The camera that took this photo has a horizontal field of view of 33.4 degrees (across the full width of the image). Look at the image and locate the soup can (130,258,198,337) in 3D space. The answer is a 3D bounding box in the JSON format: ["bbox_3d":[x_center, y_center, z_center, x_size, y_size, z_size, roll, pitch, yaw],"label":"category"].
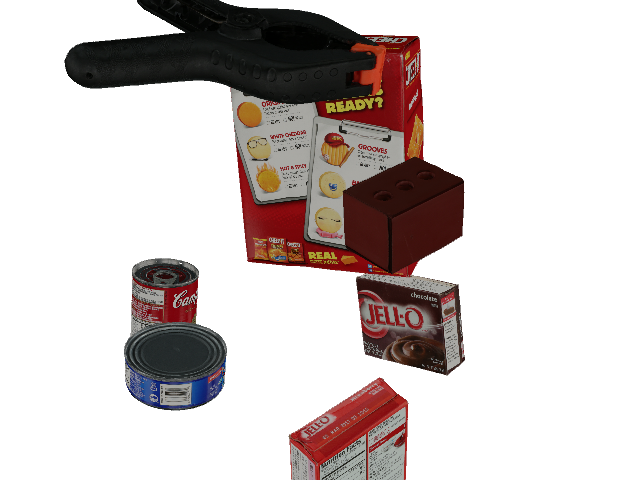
[{"bbox_3d":[-0.162,0.078,1.098,0.068,0.102,0.068,5,21,-2],"label":"soup can"}]

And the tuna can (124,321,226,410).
[{"bbox_3d":[-0.122,0.105,0.900,0.086,0.034,0.086,4,28,-2],"label":"tuna can"}]

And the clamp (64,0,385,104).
[{"bbox_3d":[-0.053,-0.105,0.597,0.171,0.039,0.120,15,45,15],"label":"clamp"}]

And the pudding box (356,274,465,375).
[{"bbox_3d":[0.093,0.082,1.107,0.114,0.090,0.039,8,25,40],"label":"pudding box"}]

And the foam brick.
[{"bbox_3d":[0.062,-0.020,0.793,0.078,0.051,0.053,-27,39,-32],"label":"foam brick"}]

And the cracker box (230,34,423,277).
[{"bbox_3d":[0.010,-0.080,0.984,0.164,0.214,0.072,5,26,18],"label":"cracker box"}]

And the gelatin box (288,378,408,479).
[{"bbox_3d":[0.017,0.137,0.653,0.073,0.089,0.030,-28,45,-29],"label":"gelatin box"}]
